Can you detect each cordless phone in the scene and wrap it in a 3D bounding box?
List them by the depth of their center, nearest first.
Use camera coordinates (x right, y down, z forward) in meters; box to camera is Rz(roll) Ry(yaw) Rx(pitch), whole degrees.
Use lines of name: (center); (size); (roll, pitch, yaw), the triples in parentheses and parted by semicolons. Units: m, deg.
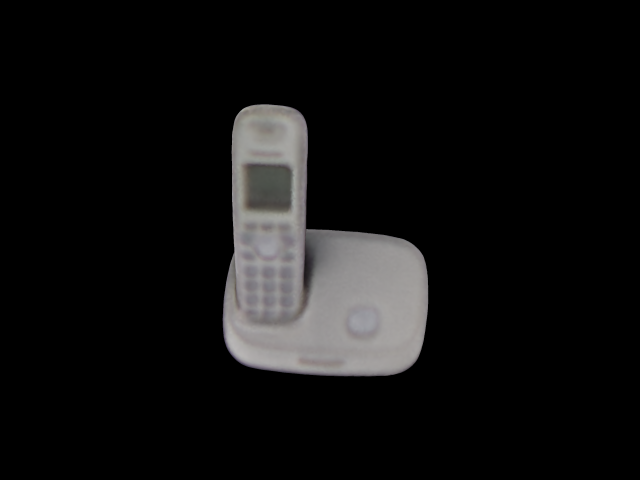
cordless phone: (0.004, 0.001, 0.400); (0.147, 0.185, 0.094); (2, 27, 3)
